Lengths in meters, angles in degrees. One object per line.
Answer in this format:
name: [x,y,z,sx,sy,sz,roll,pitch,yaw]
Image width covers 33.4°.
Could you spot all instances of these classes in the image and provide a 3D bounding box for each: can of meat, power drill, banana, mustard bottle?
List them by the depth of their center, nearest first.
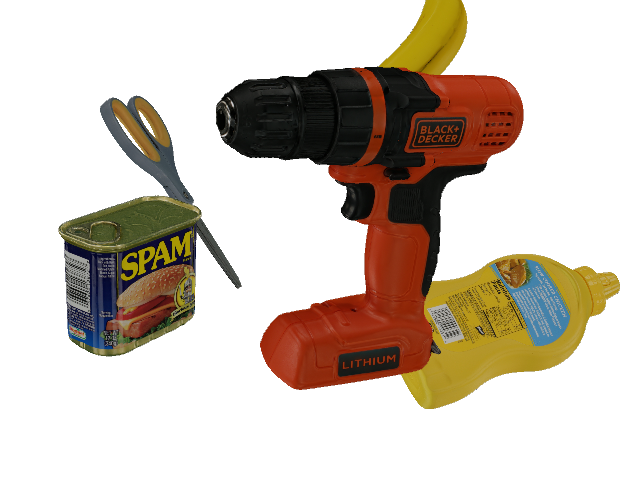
power drill: [0.018,-0.007,0.603,0.184,0.188,0.057,-4,32,-28]
can of meat: [-0.132,0.024,0.749,0.058,0.084,0.101,18,26,32]
banana: [0.054,-0.126,0.793,0.070,0.197,0.037,13,-35,49]
mustard bottle: [0.150,0.060,0.844,0.191,0.096,0.058,-17,-33,-13]

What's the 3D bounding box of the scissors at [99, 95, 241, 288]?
scissors: [-0.128,-0.053,0.969,0.016,0.201,0.096,-29,25,19]
